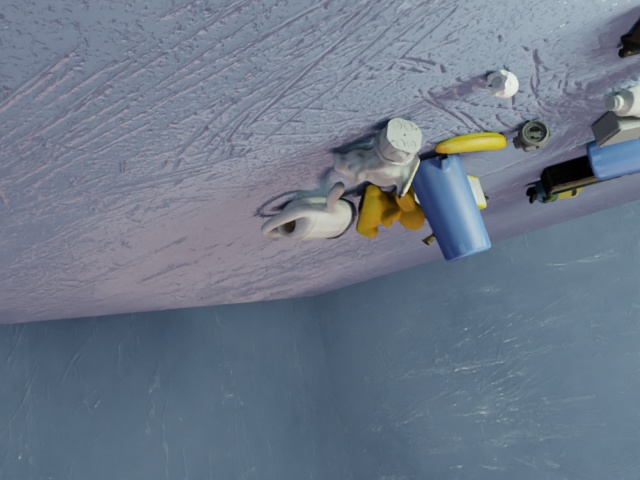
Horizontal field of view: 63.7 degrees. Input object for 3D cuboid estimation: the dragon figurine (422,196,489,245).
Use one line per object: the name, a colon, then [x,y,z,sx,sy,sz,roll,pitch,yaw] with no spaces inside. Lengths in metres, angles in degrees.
dragon figurine: [0.456,-0.102,1.719,0.245,0.122,0.405,-27,176,-22]

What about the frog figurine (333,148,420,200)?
frog figurine: [0.111,-0.154,1.027,0.160,0.121,0.139,26,-162,4]

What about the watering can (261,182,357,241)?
watering can: [0.004,-0.064,1.270,0.225,0.105,0.343,-4,166,-43]
